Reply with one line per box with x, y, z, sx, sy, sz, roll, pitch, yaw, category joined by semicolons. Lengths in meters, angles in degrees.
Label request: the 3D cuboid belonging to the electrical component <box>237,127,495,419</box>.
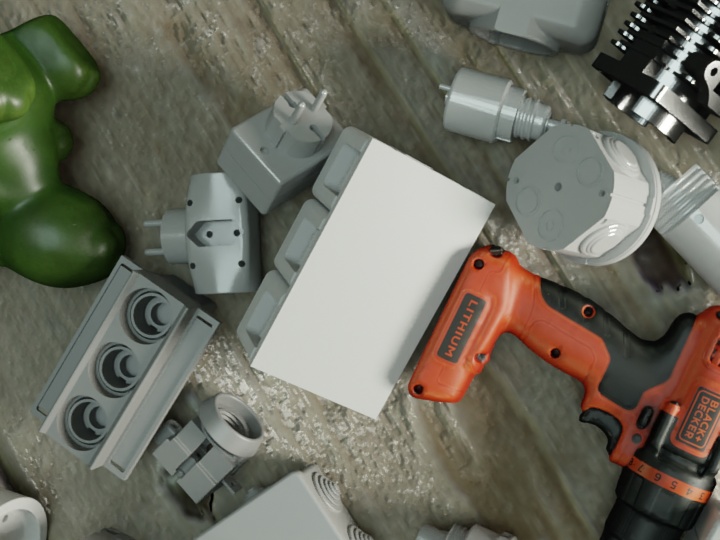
0.000;0.000;0.657;0.089;0.061;0.150;26;98;-22;electrical component

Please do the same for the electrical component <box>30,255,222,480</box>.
-0.148;0.063;0.704;0.079;0.063;0.121;33;98;10;electrical component

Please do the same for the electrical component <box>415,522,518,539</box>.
0.065;0.177;0.667;0.062;0.048;0.048;20;95;19;electrical component

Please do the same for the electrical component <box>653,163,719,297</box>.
0.202;-0.026;0.632;0.043;0.043;0.081;-43;82;10;electrical component

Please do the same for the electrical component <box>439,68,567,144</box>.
0.087;-0.097;0.659;0.078;0.040;0.040;18;95;12;electrical component

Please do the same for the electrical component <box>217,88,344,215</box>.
-0.041;-0.083;0.659;0.047;0.066;0.076;49;145;8;electrical component

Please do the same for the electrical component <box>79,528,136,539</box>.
-0.144;0.224;0.698;0.113;0.078;0.057;24;94;12;electrical component

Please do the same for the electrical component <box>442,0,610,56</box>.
0.101;-0.166;0.648;0.095;0.054;0.059;17;95;12;electrical component

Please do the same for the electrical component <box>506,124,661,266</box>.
0.130;-0.044;0.631;0.080;0.051;0.080;-9;77;43;electrical component

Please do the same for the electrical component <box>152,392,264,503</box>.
-0.096;0.113;0.702;0.066;0.048;0.055;47;107;8;electrical component

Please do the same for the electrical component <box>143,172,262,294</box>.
-0.104;-0.023;0.702;0.079;0.043;0.077;-3;90;13;electrical component

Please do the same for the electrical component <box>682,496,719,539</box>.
0.224;0.147;0.618;0.047;0.066;0.076;28;97;11;electrical component

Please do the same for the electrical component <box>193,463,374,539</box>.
-0.044;0.183;0.689;0.100;0.048;0.099;-36;83;11;electrical component

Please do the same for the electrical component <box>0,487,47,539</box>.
-0.267;0.190;0.713;0.060;0.108;0.108;20;95;18;electrical component
